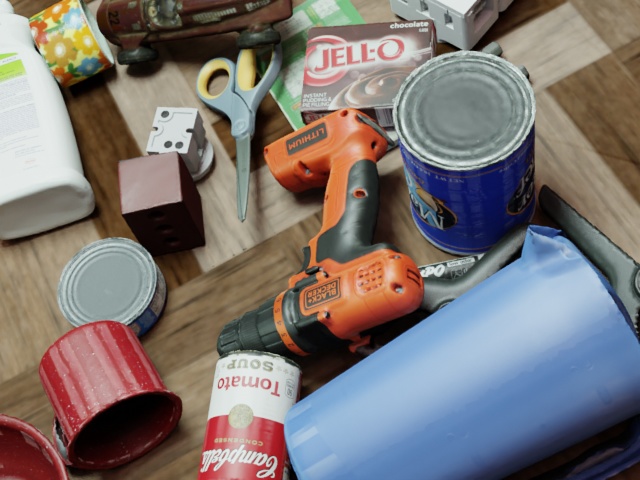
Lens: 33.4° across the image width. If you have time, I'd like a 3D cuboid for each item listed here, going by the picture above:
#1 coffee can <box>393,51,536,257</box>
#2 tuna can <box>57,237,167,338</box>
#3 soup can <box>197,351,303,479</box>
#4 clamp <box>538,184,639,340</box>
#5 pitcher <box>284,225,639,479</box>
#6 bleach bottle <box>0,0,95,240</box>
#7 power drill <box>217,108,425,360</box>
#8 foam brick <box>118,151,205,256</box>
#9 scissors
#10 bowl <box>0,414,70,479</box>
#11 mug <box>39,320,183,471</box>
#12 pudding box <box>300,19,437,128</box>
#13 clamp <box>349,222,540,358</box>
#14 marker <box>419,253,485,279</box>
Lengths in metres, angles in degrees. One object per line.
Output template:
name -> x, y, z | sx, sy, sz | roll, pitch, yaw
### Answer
coffee can -> 0.114, -0.063, 0.821 | 0.103, 0.140, 0.103 | -5, 63, 9
tuna can -> -0.172, 0.043, 0.887 | 0.086, 0.033, 0.086 | -5, 63, 9
soup can -> -0.052, 0.141, 0.794 | 0.068, 0.068, 0.102 | 2, 63, 12
clamp -> 0.259, 0.026, 0.784 | 0.165, 0.036, 0.210 | -23, 63, 28
pitcher -> 0.107, 0.116, 0.735 | 0.243, 0.145, 0.149 | -31, 63, 9
bleach bottle -> -0.276, -0.126, 0.979 | 0.102, 0.068, 0.251 | -18, 59, 1
power drill -> -0.006, 0.001, 0.841 | 0.185, 0.057, 0.187 | -22, 54, 30
foam brick -> -0.131, -0.030, 0.891 | 0.053, 0.078, 0.051 | -11, 61, 5
scissors -> -0.081, -0.099, 0.931 | 0.096, 0.016, 0.201 | -6, 58, 33
bowl -> -0.254, 0.216, 0.805 | 0.162, 0.055, 0.162 | -5, 63, 9
mug -> -0.171, 0.125, 0.824 | 0.117, 0.093, 0.081 | -53, 54, 24
pudding box -> 0.042, -0.141, 0.915 | 0.113, 0.039, 0.090 | -1, 63, 11
clamp -> 0.106, 0.051, 0.818 | 0.171, 0.039, 0.120 | -5, 72, 7
marker -> 0.082, 0.029, 0.850 | 0.121, 0.020, 0.020 | -11, 62, 6
